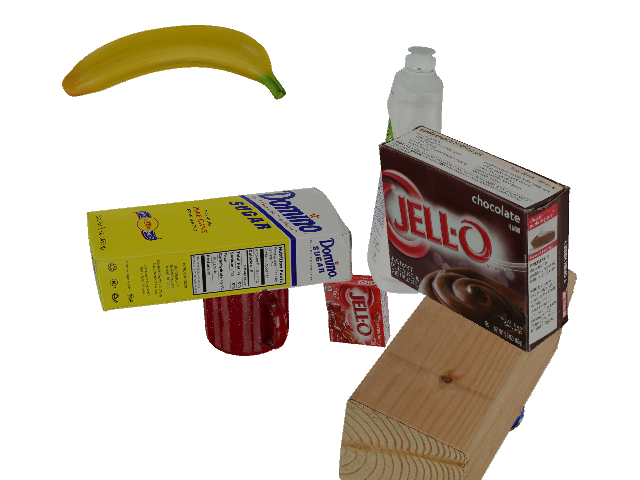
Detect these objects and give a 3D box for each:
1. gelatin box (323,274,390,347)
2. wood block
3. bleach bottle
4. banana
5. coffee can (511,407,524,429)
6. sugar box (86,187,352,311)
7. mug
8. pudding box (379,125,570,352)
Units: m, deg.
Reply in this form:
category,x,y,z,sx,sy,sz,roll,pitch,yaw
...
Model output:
category,x,y,z,sx,sy,sz,roll,pitch,yaw
gelatin box,0.045,0.086,1.320,0.073,0.089,0.030,4,29,19
wood block,0.104,0.097,0.786,0.091,0.090,0.205,23,44,21
bleach bottle,0.095,-0.076,1.126,0.068,0.251,0.102,0,26,-9
banana,-0.130,-0.162,0.957,0.197,0.069,0.037,-1,-33,-4
coffee can,0.147,0.097,0.997,0.103,0.140,0.103,1,26,-1
sugar box,-0.073,0.003,0.760,0.176,0.048,0.093,-9,26,-12
mug,-0.064,0.061,1.013,0.093,0.081,0.117,-19,34,-29
pudding box,0.083,-0.004,0.587,0.039,0.090,0.114,-30,38,-30
